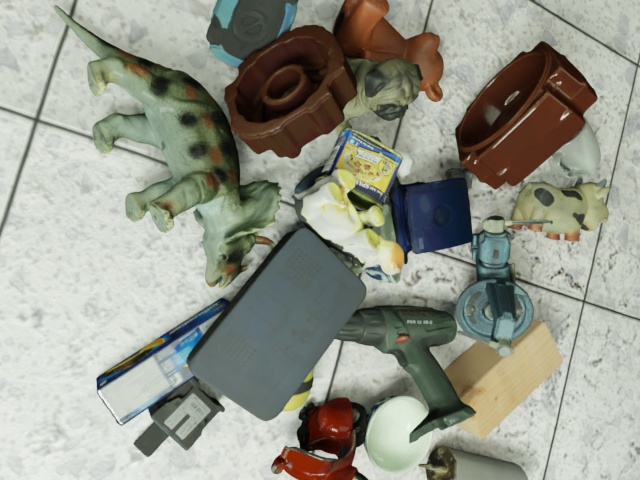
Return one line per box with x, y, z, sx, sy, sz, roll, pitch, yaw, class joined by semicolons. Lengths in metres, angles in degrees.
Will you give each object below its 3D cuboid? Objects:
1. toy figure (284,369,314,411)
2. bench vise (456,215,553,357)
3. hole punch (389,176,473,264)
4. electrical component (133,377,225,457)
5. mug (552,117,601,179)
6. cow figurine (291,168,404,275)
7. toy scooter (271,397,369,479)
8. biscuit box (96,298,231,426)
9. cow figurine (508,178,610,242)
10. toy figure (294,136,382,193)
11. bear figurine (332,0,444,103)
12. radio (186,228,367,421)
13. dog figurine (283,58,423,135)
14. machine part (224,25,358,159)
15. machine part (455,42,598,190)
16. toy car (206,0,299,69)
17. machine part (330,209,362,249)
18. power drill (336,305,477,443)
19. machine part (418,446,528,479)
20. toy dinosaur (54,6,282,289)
-0.038;0.157;0.780;0.089;0.082;0.180;19;82;-20;toy figure
0.281;0.085;0.846;0.129;0.241;0.223;11;116;7;bench vise
0.174;-0.038;0.839;0.116;0.092;0.142;-16;103;-46;hole punch
-0.198;0.245;0.731;0.119;0.048;0.074;-41;106;-19;electrical component
0.468;-0.160;0.988;0.107;0.081;0.109;36;67;-30;mug
0.037;-0.009;0.720;0.167;0.098;0.068;50;42;-20;cow figurine
0.001;0.297;0.770;0.135;0.184;0.075;9;120;-3;toy scooter
-0.194;0.157;0.721;0.203;0.063;0.059;-32;103;-20;biscuit box
0.448;-0.062;0.984;0.195;0.086;0.127;10;94;-22;cow figurine
0.032;-0.104;0.812;0.154;0.057;0.064;-36;82;-16;toy figure
0.122;-0.300;0.810;0.196;0.132;0.120;18;53;-16;bear figurine
-0.052;0.108;0.699;0.131;0.073;0.229;40;76;-8;radio
0.027;-0.216;0.737;0.172;0.191;0.121;-2;92;-22;dog figurine
-0.038;-0.187;0.680;0.179;0.180;0.056;-59;142;-11;machine part
0.307;-0.194;0.835;0.087;0.201;0.201;32;34;-14;machine part
-0.089;-0.317;0.726;0.109;0.161;0.103;11;43;-20;toy car
-0.002;-0.002;0.782;0.084;0.039;0.139;28;109;-33;machine part
0.131;0.194;0.818;0.232;0.086;0.207;-4;52;-31;power drill
0.270;0.407;0.921;0.243;0.079;0.079;20;84;-23;machine part
-0.176;-0.130;0.698;0.192;0.131;0.404;-23;93;-39;toy dinosaur
